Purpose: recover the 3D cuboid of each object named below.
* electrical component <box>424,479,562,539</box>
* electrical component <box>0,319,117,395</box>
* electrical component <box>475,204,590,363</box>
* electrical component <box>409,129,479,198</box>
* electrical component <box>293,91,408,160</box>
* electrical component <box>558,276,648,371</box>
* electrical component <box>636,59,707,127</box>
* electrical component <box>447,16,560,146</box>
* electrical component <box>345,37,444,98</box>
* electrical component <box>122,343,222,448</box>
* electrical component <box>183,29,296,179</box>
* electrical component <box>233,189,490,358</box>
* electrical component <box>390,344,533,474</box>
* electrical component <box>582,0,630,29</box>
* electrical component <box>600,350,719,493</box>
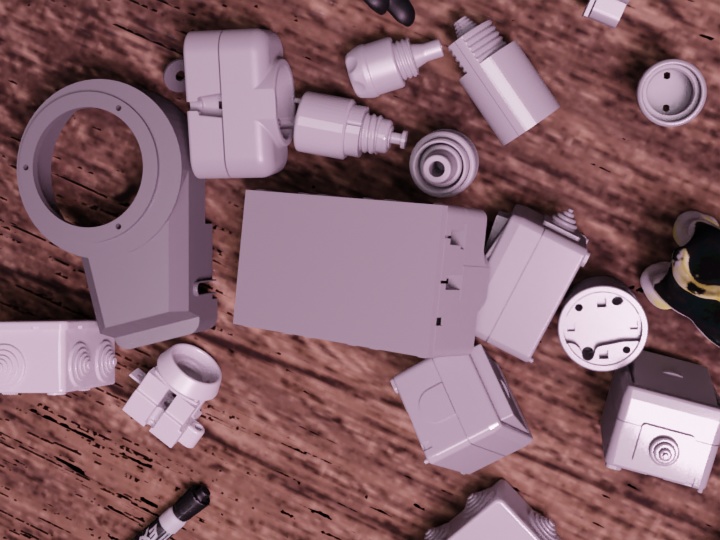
[{"bbox_3d":[0.094,0.205,0.736,0.100,0.048,0.099,-43,90,15],"label":"electrical component"},{"bbox_3d":[-0.225,0.059,0.744,0.100,0.100,0.048,-1,88,11],"label":"electrical component"},{"bbox_3d":[0.104,-0.001,0.689,0.061,0.062,0.096,27,104,5],"label":"electrical component"},{"bbox_3d":[0.053,-0.067,0.686,0.043,0.062,0.043,2,101,10],"label":"electrical component"},{"bbox_3d":[-0.008,-0.092,0.704,0.078,0.040,0.040,11,102,8],"label":"electrical component"},{"bbox_3d":[0.156,0.032,0.693,0.055,0.047,0.055,2,101,10],"label":"electrical component"},{"bbox_3d":[0.190,-0.109,0.660,0.040,0.046,0.040,2,101,10],"label":"electrical component"},{"bbox_3d":[0.086,-0.124,0.679,0.043,0.043,0.081,-34,93,15],"label":"electrical component"},{"bbox_3d":[0.023,-0.134,0.694,0.061,0.035,0.035,-16,97,10],"label":"electrical component"},{"bbox_3d":[-0.129,0.085,0.758,0.066,0.048,0.055,38,112,2],"label":"electrical component"},{"bbox_3d":[-0.077,-0.109,0.707,0.059,0.054,0.095,0,100,11],"label":"electrical component"},{"bbox_3d":[0.000,0.000,0.677,0.150,0.062,0.089,7,92,35],"label":"electrical component"},{"bbox_3d":[0.073,0.090,0.699,0.061,0.096,0.061,-30,65,14],"label":"electrical component"},{"bbox_3d":[0.144,-0.193,0.648,0.057,0.058,0.078,24,104,3],"label":"electrical component"},{"bbox_3d":[0.189,0.092,0.672,0.062,0.096,0.061,14,102,8],"label":"electrical component"}]
